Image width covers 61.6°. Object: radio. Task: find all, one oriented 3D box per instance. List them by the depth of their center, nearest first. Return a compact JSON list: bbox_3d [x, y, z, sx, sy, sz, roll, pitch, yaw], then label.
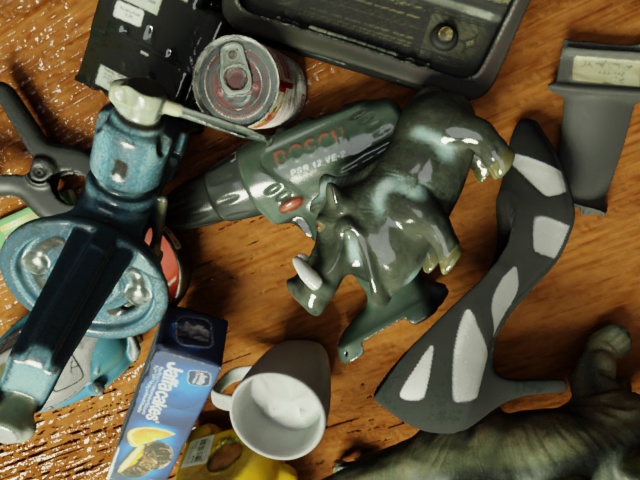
[{"bbox_3d":[0.044,-0.199,0.423,0.230,0.073,0.131,20,105,8],"label":"radio"}]

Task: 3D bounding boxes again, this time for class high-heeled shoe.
[{"bbox_3d":[0.114,0.020,0.421,0.145,0.086,0.248,1,74,1],"label":"high-heeled shoe"}]

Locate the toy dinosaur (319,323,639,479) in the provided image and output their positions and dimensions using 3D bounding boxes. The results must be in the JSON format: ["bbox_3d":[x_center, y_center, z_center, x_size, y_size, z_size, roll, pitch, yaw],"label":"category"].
[{"bbox_3d":[0.126,0.177,0.416,0.472,0.199,0.105,-21,107,14],"label":"toy dinosaur"}]

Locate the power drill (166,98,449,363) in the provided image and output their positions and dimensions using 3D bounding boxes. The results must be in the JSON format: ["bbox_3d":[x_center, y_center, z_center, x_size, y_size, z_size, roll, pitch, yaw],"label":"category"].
[{"bbox_3d":[-0.001,-0.001,0.474,0.232,0.086,0.207,-29,88,9],"label":"power drill"}]

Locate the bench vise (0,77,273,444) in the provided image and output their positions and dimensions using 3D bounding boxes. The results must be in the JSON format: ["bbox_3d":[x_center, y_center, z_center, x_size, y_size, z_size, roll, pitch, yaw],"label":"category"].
[{"bbox_3d":[-0.153,0.012,0.366,0.129,0.241,0.223,30,126,-20],"label":"bench vise"}]

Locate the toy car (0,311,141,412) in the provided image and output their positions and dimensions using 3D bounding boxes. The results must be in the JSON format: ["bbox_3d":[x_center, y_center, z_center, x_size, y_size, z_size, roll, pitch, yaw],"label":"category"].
[{"bbox_3d":[-0.271,0.118,0.526,0.162,0.103,0.109,-27,95,12],"label":"toy car"}]

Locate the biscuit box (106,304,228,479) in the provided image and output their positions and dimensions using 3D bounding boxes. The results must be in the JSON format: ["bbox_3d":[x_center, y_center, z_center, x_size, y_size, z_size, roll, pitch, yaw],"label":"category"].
[{"bbox_3d":[-0.148,0.154,0.512,0.059,0.063,0.202,19,123,-15],"label":"biscuit box"}]

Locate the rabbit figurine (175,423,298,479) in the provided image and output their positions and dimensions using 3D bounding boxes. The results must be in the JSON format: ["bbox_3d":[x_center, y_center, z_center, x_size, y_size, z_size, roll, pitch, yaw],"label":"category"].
[{"bbox_3d":[-0.056,0.272,0.519,0.122,0.162,0.173,-21,115,3],"label":"rabbit figurine"}]

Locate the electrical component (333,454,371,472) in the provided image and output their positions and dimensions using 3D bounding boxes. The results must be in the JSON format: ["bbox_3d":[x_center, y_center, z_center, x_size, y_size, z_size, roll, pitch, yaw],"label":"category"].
[{"bbox_3d":[0.039,0.266,0.529,0.045,0.078,0.102,-2,108,-13],"label":"electrical component"}]

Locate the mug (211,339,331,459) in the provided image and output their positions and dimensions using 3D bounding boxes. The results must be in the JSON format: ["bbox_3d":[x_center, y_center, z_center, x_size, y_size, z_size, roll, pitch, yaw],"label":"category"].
[{"bbox_3d":[-0.037,0.135,0.494,0.110,0.107,0.080,-3,101,15],"label":"mug"}]

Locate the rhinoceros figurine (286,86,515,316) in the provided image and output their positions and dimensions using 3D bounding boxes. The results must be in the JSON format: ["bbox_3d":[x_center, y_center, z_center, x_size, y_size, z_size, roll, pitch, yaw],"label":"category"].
[{"bbox_3d":[0.051,-0.021,0.390,0.112,0.073,0.190,36,96,-1],"label":"rhinoceros figurine"}]

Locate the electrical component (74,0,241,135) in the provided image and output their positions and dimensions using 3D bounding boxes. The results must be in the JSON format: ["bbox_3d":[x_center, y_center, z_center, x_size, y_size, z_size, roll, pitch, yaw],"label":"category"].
[{"bbox_3d":[-0.136,-0.175,0.475,0.115,0.058,0.134,29,106,3],"label":"electrical component"}]

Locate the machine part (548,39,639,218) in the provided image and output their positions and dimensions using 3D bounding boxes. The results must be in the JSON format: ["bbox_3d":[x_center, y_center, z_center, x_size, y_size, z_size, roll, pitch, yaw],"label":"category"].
[{"bbox_3d":[0.219,-0.088,0.431,0.084,0.039,0.138,3,101,3],"label":"machine part"}]
